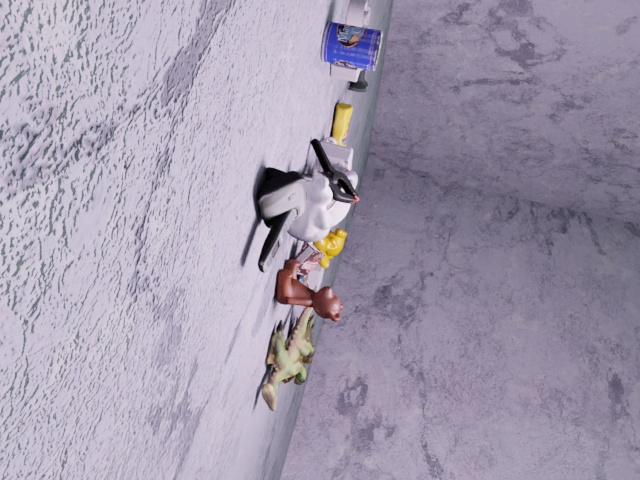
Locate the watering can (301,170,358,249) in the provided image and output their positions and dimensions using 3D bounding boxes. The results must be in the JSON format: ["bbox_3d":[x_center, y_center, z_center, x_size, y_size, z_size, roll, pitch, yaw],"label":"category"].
[{"bbox_3d":[0.005,-0.080,1.584,0.105,0.349,0.221,32,-7,23],"label":"watering can"}]

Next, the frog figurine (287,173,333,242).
[{"bbox_3d":[-0.021,-0.077,1.256,0.124,0.139,0.156,-27,-23,-44],"label":"frog figurine"}]

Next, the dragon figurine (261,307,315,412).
[{"bbox_3d":[-0.099,0.334,1.629,0.122,0.419,0.237,8,-29,13],"label":"dragon figurine"}]
